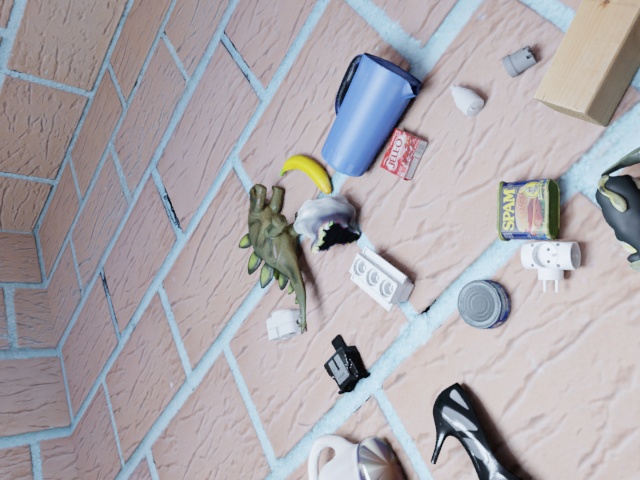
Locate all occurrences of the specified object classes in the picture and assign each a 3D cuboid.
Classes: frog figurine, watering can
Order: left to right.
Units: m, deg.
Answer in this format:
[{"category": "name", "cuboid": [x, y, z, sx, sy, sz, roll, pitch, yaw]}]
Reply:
[{"category": "frog figurine", "cuboid": [0.004, -0.058, 1.162, 0.137, 0.120, 0.163, -32, 46, 2]}, {"category": "watering can", "cuboid": [0.084, 0.530, 0.980, 0.220, 0.104, 0.355, -47, 52, 30]}]
